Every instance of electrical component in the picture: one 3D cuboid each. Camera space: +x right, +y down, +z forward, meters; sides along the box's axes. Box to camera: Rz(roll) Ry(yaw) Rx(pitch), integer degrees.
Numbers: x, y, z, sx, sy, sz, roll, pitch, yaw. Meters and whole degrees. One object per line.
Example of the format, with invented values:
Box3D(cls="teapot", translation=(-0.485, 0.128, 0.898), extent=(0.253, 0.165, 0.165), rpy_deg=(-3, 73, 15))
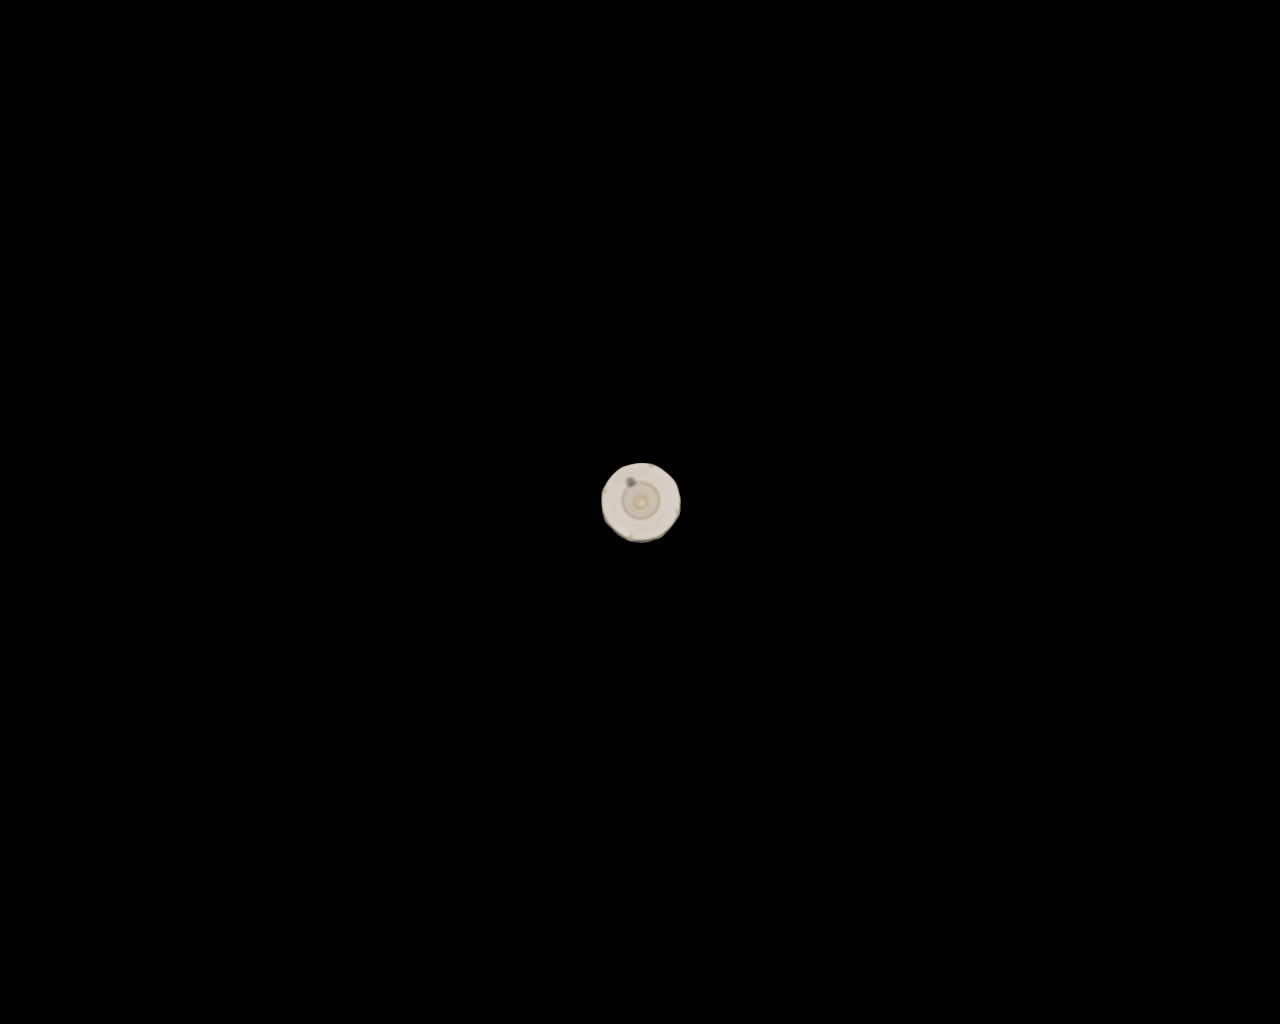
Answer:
Box3D(cls="electrical component", translation=(0.001, -0.003, 0.650), extent=(0.048, 0.048, 0.062), rpy_deg=(0, -8, 0))
